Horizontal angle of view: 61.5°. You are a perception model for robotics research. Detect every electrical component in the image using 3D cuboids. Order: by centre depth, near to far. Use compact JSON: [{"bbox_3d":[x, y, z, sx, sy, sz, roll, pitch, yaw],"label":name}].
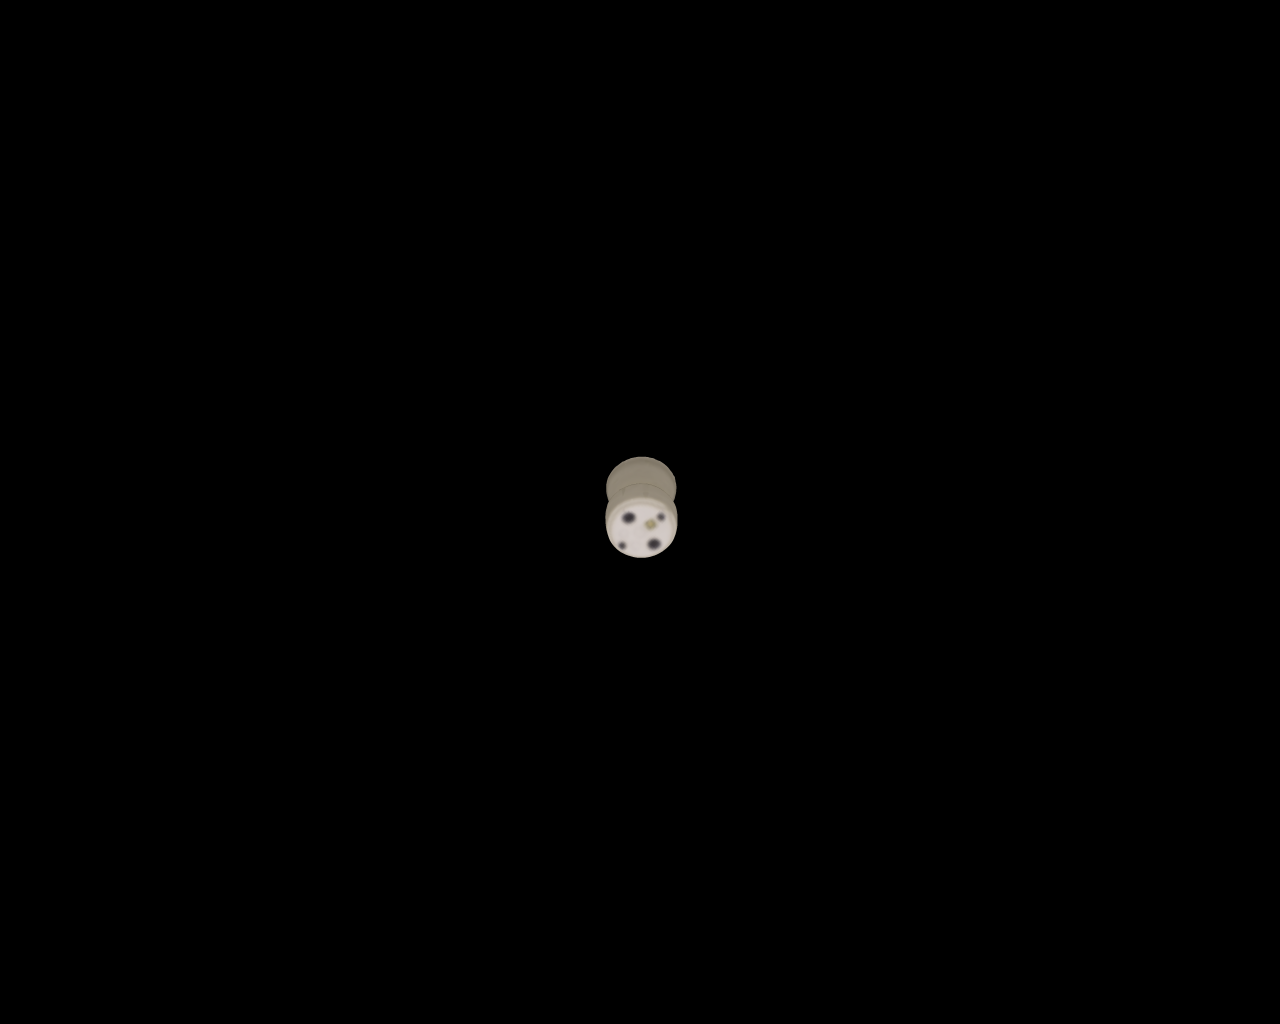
[{"bbox_3d":[0.001,-0.003,0.650,0.045,0.044,0.055,0,30,0],"label":"electrical component"}]
